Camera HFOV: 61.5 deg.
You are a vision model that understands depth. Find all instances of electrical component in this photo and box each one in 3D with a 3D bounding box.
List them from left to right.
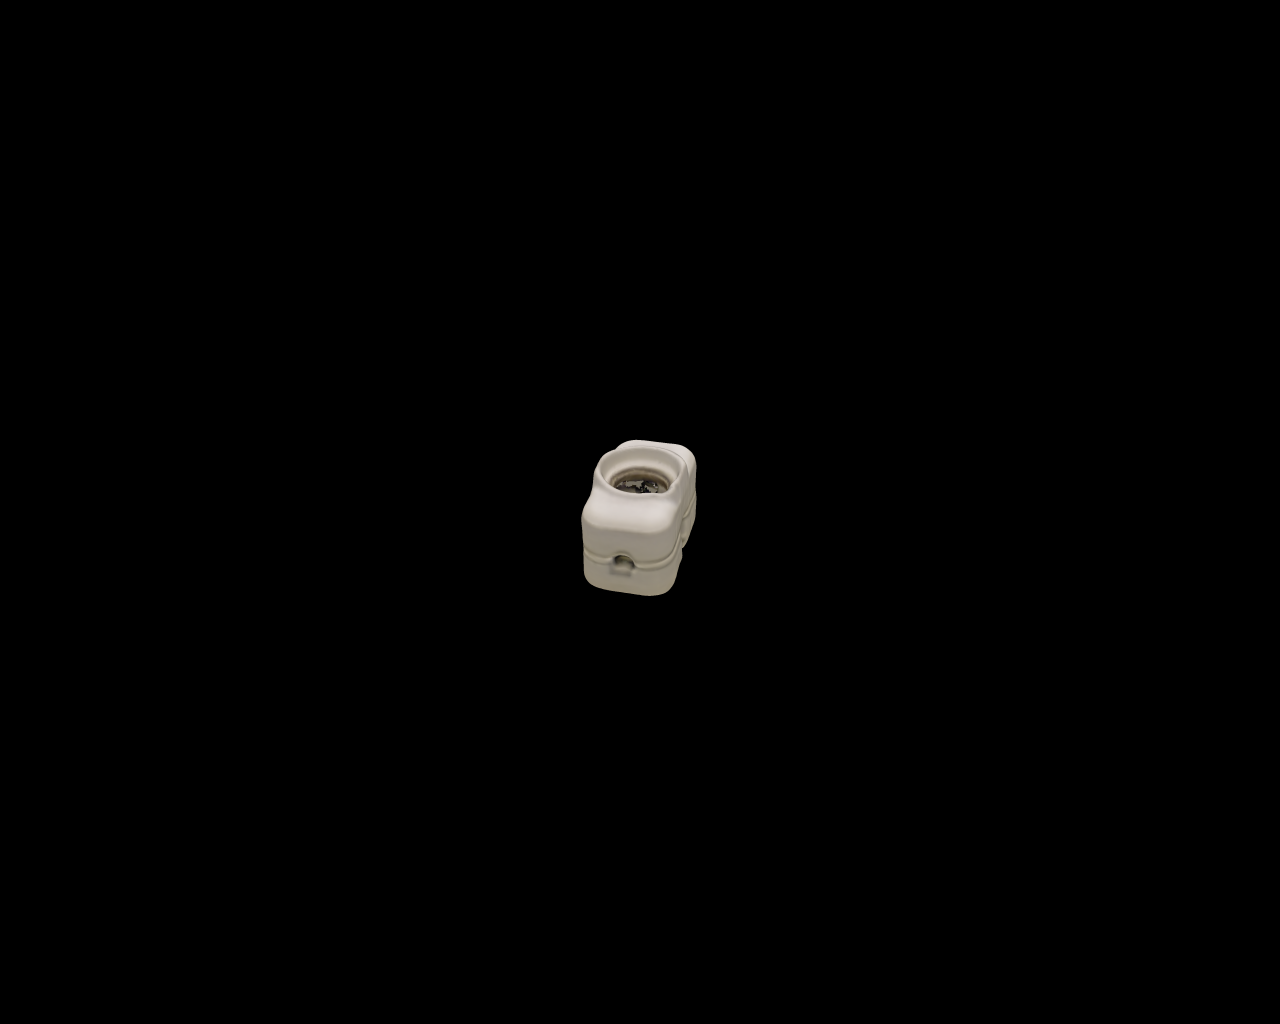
[{"bbox_3d":[0.001,-0.003,0.650,0.054,0.059,0.095,8,36,11],"label":"electrical component"}]
